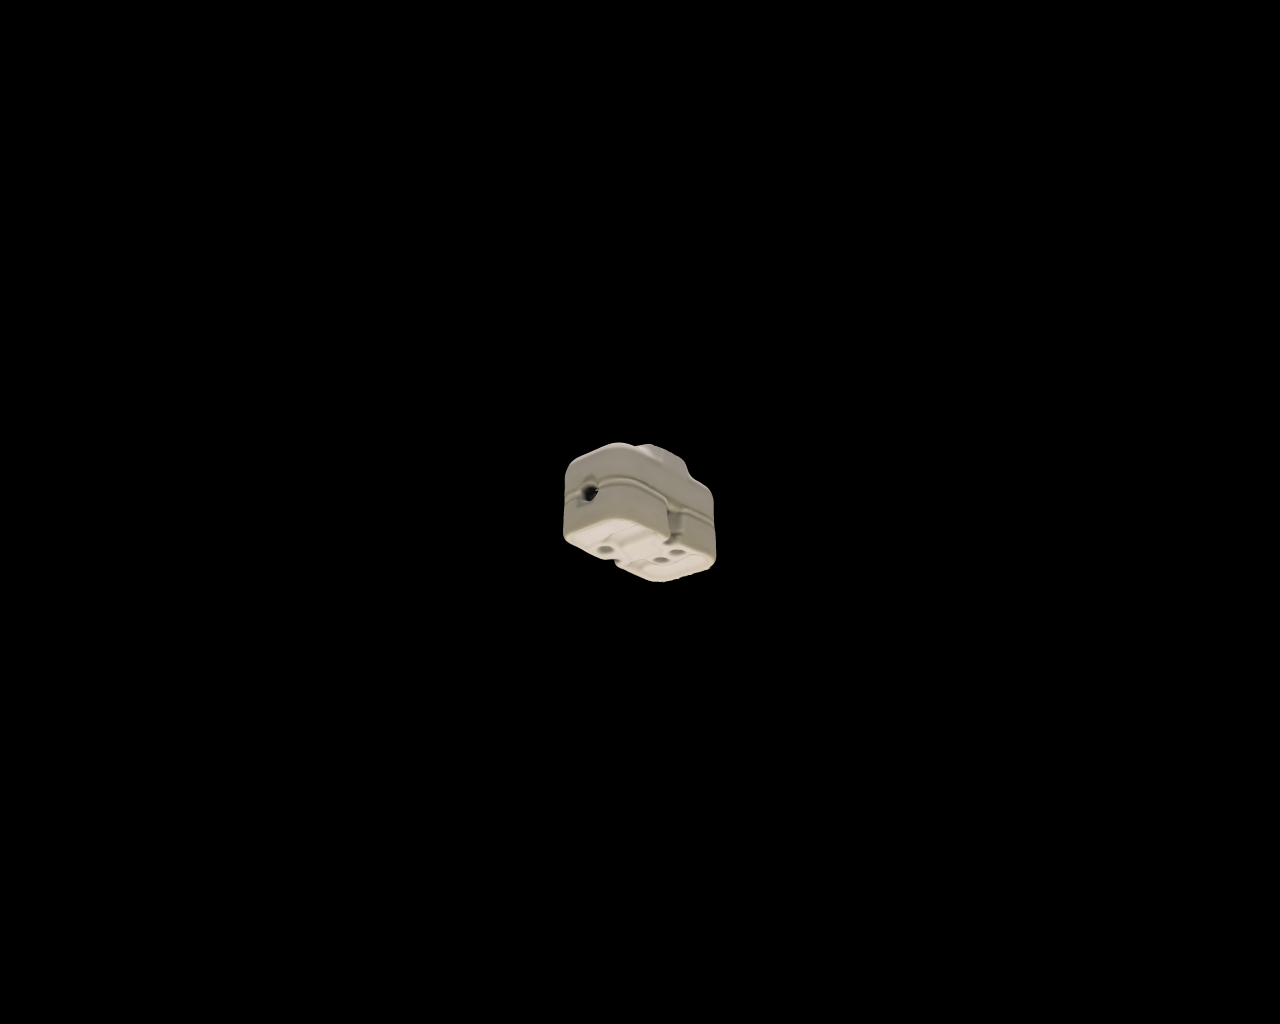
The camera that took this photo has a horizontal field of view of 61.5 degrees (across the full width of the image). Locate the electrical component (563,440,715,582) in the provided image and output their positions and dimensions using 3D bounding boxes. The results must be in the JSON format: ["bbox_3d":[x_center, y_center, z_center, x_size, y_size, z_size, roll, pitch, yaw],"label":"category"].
[{"bbox_3d":[0.001,-0.003,0.650,0.053,0.059,0.095,-21,-33,36],"label":"electrical component"}]
